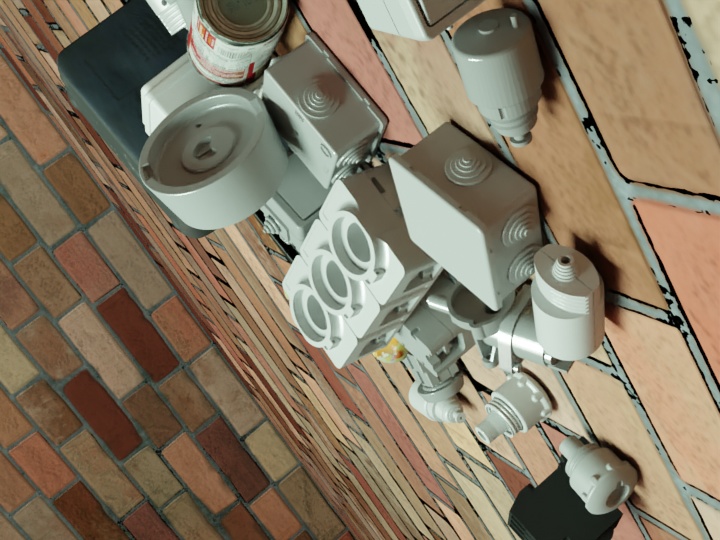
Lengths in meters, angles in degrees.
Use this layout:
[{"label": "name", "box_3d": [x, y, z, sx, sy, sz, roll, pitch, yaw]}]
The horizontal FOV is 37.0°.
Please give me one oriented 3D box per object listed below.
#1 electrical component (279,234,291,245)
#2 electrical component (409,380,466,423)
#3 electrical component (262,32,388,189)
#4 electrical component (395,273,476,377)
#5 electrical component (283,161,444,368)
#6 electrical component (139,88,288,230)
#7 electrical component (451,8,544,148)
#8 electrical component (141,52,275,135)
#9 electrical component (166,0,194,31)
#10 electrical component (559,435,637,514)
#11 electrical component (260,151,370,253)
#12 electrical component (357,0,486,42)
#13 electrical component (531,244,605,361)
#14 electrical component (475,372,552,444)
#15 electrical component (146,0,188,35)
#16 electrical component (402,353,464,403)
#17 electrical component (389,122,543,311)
[{"label": "electrical component", "box_3d": [-0.047, -0.037, 1.087, 0.062, 0.048, 0.048, 36, 161, 26]}, {"label": "electrical component", "box_3d": [0.083, 0.138, 1.116, 0.078, 0.040, 0.040, 30, 155, 56]}, {"label": "electrical component", "box_3d": [-0.030, -0.116, 0.809, 0.099, 0.048, 0.099, 50, 167, 6]}, {"label": "electrical component", "box_3d": [0.054, 0.035, 0.910, 0.089, 0.056, 0.050, 43, 164, 33]}, {"label": "electrical component", "box_3d": [0.000, 0.000, 0.843, 0.089, 0.062, 0.150, 55, 144, 18]}, {"label": "electrical component", "box_3d": [-0.107, -0.080, 0.825, 0.108, 0.108, 0.060, 39, 167, 43]}, {"label": "electrical component", "box_3d": [0.073, -0.095, 0.543, 0.040, 0.040, 0.078, 38, 161, 44]}, {"label": "electrical component", "box_3d": [-0.129, -0.149, 0.920, 0.056, 0.109, 0.109, 49, 167, 0]}, {"label": "electrical component", "box_3d": [-0.134, -0.224, 0.878, 0.055, 0.045, 0.045, 56, 166, -16]}, {"label": "electrical component", "box_3d": [0.180, 0.154, 0.834, 0.062, 0.048, 0.048, 48, 168, 44]}, {"label": "electrical component", "box_3d": [-0.042, -0.064, 0.881, 0.061, 0.096, 0.061, 48, 166, 17]}, {"label": "electrical component", "box_3d": [0.029, -0.151, 0.496, 0.061, 0.062, 0.096, 32, 156, 55]}, {"label": "electrical component", "box_3d": [0.126, 0.016, 0.652, 0.043, 0.043, 0.081, 43, 164, 33]}, {"label": "electrical component", "box_3d": [0.123, 0.116, 0.882, 0.048, 0.062, 0.048, 48, 165, 17]}, {"label": "electrical component", "box_3d": [-0.165, -0.241, 0.936, 0.081, 0.043, 0.043, 55, 166, -13]}, {"label": "electrical component", "box_3d": [0.070, 0.094, 1.035, 0.055, 0.048, 0.066, 63, 164, -14]}, {"label": "electrical component", "box_3d": [0.071, -0.036, 0.686, 0.100, 0.048, 0.099, 43, 164, 34]}]
